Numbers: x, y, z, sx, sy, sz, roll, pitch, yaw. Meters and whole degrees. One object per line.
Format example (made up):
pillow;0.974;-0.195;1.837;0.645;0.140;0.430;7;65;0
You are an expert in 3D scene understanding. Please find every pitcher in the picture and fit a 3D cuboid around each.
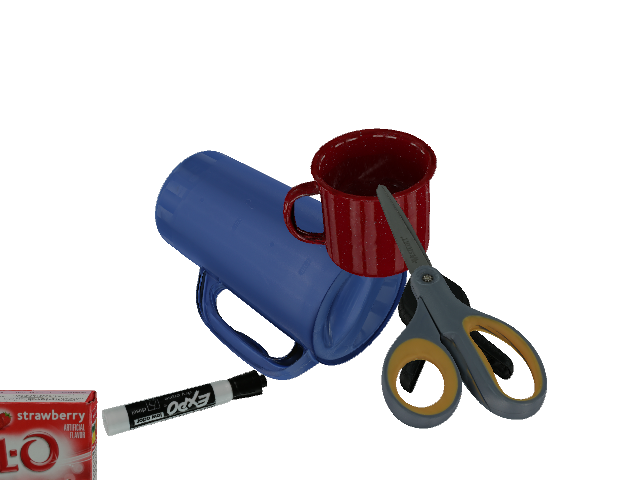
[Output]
pitcher;-0.052;0.015;1.029;0.243;0.145;0.148;31;32;32

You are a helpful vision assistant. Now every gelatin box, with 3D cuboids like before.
gelatin box;-0.158;0.113;0.535;0.089;0.073;0.030;1;6;-4

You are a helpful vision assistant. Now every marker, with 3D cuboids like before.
marker;-0.096;0.116;0.768;0.121;0.020;0.020;-13;4;-20

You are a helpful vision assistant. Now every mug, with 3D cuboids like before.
mug;0.030;-0.024;0.810;0.117;0.081;0.093;-9;39;-5

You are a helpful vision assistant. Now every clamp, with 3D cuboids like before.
clamp;0.140;0.094;1.157;0.120;0.171;0.039;3;-44;-6

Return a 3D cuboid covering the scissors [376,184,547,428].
scissors;0.050;0.037;0.622;0.096;0.016;0.202;-23;45;-19
